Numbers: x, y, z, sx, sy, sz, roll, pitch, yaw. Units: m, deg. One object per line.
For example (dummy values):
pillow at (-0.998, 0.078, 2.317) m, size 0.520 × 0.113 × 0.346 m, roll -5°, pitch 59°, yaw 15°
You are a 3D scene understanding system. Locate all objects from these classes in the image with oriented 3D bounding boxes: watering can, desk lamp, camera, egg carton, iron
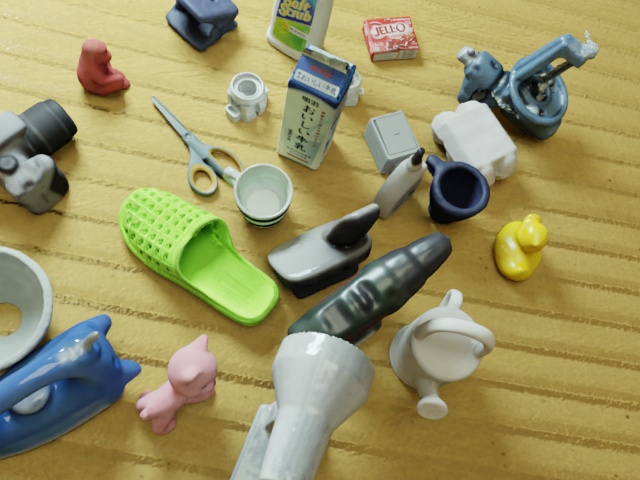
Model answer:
watering can at (0.165, 0.148, 0.762) m, size 0.101 × 0.194 × 0.173 m, roll -1°, pitch 70°, yaw -9°
desk lamp at (-0.026, 0.229, 0.692) m, size 0.118 × 0.213 × 0.203 m, roll 22°, pitch 68°, yaw 0°
camera at (-0.415, -0.136, 0.824) m, size 0.143 × 0.100 × 0.137 m, roll 43°, pitch 70°, yaw 8°
egg carton at (0.257, -0.158, 0.955) m, size 0.107 × 0.069 × 0.150 m, roll -27°, pitch 76°, yaw -17°
iron at (-0.358, 0.190, 0.693) m, size 0.259 × 0.141 × 0.118 m, roll -34°, pitch 78°, yaw -18°

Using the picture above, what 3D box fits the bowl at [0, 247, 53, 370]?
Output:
bowl at (-0.429, 0.098, 0.751) m, size 0.167 × 0.074 × 0.167 m, roll 3°, pitch 70°, yaw -8°

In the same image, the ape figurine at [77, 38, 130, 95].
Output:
ape figurine at (-0.344, -0.275, 0.891) m, size 0.076 × 0.092 × 0.078 m, roll -12°, pitch 72°, yaw -13°

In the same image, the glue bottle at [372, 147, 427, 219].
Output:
glue bottle at (0.128, -0.093, 0.855) m, size 0.078 × 0.173 × 0.037 m, roll -40°, pitch 80°, yaw -19°

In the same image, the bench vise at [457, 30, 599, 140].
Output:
bench vise at (0.326, -0.259, 0.922) m, size 0.207 × 0.219 × 0.121 m, roll 12°, pitch 69°, yaw -4°

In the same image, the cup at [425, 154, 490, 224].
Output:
cup at (0.198, -0.073, 0.901) m, size 0.092 × 0.095 × 0.117 m, roll -37°, pitch 79°, yaw -19°

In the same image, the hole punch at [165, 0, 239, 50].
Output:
hole punch at (-0.199, -0.396, 0.958) m, size 0.108 × 0.091 × 0.101 m, roll 43°, pitch 70°, yaw 8°

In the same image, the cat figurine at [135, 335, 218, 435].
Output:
cat figurine at (-0.179, 0.186, 0.735) m, size 0.067 × 0.117 × 0.128 m, roll 45°, pitch 70°, yaw 9°

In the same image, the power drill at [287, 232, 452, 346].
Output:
power drill at (0.057, 0.086, 0.760) m, size 0.230 × 0.208 × 0.075 m, roll -34°, pitch 78°, yaw -18°

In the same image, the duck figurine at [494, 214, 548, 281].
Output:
duck figurine at (0.322, 0.008, 0.896) m, size 0.077 × 0.086 × 0.104 m, roll 17°, pitch 68°, yaw -2°

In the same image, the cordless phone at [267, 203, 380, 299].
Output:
cordless phone at (0.007, 0.003, 0.795) m, size 0.148 × 0.185 × 0.094 m, roll -28°, pitch 76°, yaw -17°
